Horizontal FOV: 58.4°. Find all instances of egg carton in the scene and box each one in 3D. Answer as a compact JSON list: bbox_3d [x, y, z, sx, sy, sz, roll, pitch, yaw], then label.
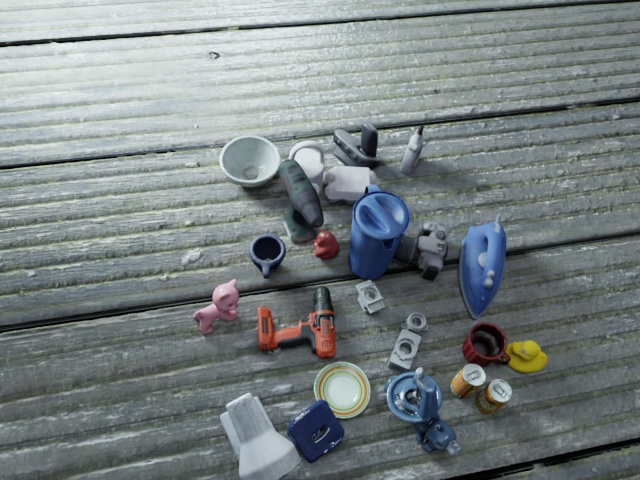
[{"bbox_3d":[0.087,-0.151,1.593,0.150,0.069,0.107,2,60,-4],"label":"egg carton"}]

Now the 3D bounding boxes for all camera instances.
[{"bbox_3d":[0.261,0.014,1.495,0.136,0.101,0.143,14,60,3],"label":"camera"}]

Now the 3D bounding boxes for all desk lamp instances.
[{"bbox_3d":[-0.132,0.407,1.167,0.118,0.213,0.203,-25,65,-18],"label":"desk lamp"}]

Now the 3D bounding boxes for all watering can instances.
[{"bbox_3d":[-0.034,-0.190,1.532,0.101,0.194,0.172,-27,66,-19],"label":"watering can"}]

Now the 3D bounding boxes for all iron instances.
[{"bbox_3d":[0.426,0.062,1.459,0.118,0.141,0.258,13,60,3],"label":"iron"}]

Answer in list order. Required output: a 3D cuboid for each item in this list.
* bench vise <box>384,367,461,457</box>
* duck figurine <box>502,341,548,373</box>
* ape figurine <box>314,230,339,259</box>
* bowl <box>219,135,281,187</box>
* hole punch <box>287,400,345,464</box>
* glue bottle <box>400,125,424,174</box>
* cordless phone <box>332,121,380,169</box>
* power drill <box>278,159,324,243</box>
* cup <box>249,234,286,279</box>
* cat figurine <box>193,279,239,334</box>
[{"bbox_3d":[0.237,0.354,1.228,0.207,0.220,0.122,34,63,14],"label":"bench vise"},{"bbox_3d":[0.500,0.272,1.376,0.104,0.086,0.077,15,60,4],"label":"duck figurine"},{"bbox_3d":[0.014,0.005,1.483,0.076,0.092,0.078,29,62,12],"label":"ape figurine"},{"bbox_3d":[-0.193,-0.206,1.597,0.167,0.075,0.167,2,60,-4],"label":"bowl"},{"bbox_3d":[-0.006,0.416,1.245,0.109,0.091,0.101,-34,68,-21],"label":"hole punch"},{"bbox_3d":[0.267,-0.263,1.613,0.037,0.173,0.078,27,61,11],"label":"glue bottle"},{"bbox_3d":[0.108,-0.287,1.606,0.147,0.185,0.094,40,65,17],"label":"cordless phone"},{"bbox_3d":[-0.047,-0.083,1.461,0.076,0.208,0.229,-17,63,-14],"label":"power drill"},{"bbox_3d":[-0.131,0.056,1.439,0.091,0.095,0.117,2,60,-4],"label":"cup"},{"bbox_3d":[-0.241,0.153,1.360,0.128,0.118,0.067,-30,67,-20],"label":"cat figurine"}]
